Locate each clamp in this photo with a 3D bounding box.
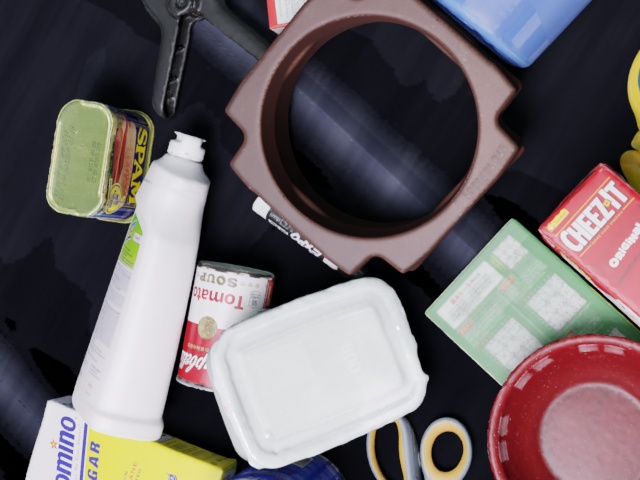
[{"bbox_3d":[-0.101,-0.199,0.920,0.120,0.039,0.171,-12,87,12],"label":"clamp"}]

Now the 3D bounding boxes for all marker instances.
[{"bbox_3d":[-0.006,0.001,0.905,0.121,0.020,0.020,37,98,15],"label":"marker"}]

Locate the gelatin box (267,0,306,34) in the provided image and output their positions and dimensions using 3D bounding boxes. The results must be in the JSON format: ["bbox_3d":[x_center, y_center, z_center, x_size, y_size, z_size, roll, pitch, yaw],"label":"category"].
[{"bbox_3d":[-0.001,-0.218,0.901,0.089,0.030,0.073,-7,88,13],"label":"gelatin box"}]

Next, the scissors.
[{"bbox_3d":[0.097,0.233,0.880,0.096,0.016,0.202,-19,85,13],"label":"scissors"}]

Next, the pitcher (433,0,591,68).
[{"bbox_3d":[0.184,-0.261,0.805,0.243,0.144,0.149,-50,56,12],"label":"pitcher"}]

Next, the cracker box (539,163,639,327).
[{"bbox_3d":[0.260,0.041,0.766,0.214,0.164,0.072,43,97,10],"label":"cracker box"}]

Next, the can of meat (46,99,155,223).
[{"bbox_3d":[-0.189,-0.067,0.918,0.057,0.084,0.102,9,91,14],"label":"can of meat"}]

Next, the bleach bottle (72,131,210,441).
[{"bbox_3d":[-0.141,0.033,0.899,0.068,0.103,0.251,15,93,-28],"label":"bleach bottle"}]

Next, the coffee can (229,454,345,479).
[{"bbox_3d":[-0.037,0.228,0.849,0.103,0.140,0.103,0,89,14],"label":"coffee can"}]

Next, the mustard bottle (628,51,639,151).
[{"bbox_3d":[0.288,-0.130,0.802,0.096,0.058,0.192,34,113,27],"label":"mustard bottle"}]

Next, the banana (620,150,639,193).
[{"bbox_3d":[0.308,-0.008,0.801,0.198,0.069,0.037,32,78,6],"label":"banana"}]

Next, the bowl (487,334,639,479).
[{"bbox_3d":[0.211,0.153,0.811,0.162,0.055,0.162,-2,82,14],"label":"bowl"}]

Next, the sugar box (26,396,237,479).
[{"bbox_3d":[-0.166,0.208,0.925,0.176,0.048,0.093,17,94,15],"label":"sugar box"}]

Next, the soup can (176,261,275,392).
[{"bbox_3d":[-0.079,0.073,0.898,0.068,0.068,0.102,11,91,14],"label":"soup can"}]
